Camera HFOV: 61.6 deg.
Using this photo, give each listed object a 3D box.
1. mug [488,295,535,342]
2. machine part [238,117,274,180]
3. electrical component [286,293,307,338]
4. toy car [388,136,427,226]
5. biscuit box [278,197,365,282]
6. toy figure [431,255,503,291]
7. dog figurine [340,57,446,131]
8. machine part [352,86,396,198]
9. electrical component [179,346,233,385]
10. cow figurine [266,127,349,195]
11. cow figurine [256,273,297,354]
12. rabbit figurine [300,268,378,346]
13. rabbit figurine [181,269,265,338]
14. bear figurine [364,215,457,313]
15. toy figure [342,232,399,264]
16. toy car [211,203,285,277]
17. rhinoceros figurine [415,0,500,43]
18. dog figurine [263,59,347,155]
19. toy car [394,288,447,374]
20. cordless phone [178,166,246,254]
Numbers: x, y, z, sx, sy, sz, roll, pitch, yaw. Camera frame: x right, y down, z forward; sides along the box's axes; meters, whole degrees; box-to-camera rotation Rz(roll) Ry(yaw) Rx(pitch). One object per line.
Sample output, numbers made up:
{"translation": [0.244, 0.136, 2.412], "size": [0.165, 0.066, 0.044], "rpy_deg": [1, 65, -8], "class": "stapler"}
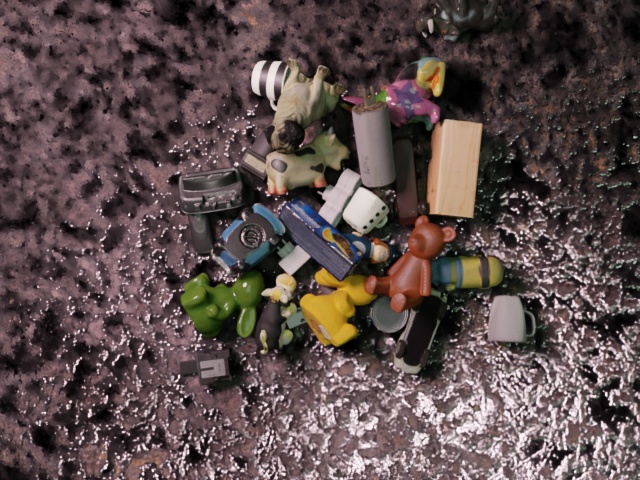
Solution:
{"translation": [0.444, 0.181, 1.240], "size": [0.110, 0.081, 0.107], "rpy_deg": [1, 83, -1], "class": "mug"}
{"translation": [-0.120, -0.208, 1.198], "size": [0.084, 0.039, 0.139], "rpy_deg": [28, 91, 3], "class": "machine part"}
{"translation": [-0.050, 0.173, 1.222], "size": [0.063, 0.021, 0.094], "rpy_deg": [-22, 93, -5], "class": "electrical component"}
{"translation": [0.194, -0.134, 1.220], "size": [0.089, 0.053, 0.202], "rpy_deg": [-6, 93, 10], "class": "toy car"}
{"translation": [-0.002, -0.004, 1.165], "size": [0.203, 0.059, 0.062], "rpy_deg": [42, 127, 12], "class": "biscuit box"}
{"translation": [0.323, 0.076, 1.219], "size": [0.180, 0.089, 0.082], "rpy_deg": [2, 97, -4], "class": "toy figure"}
{"translation": [0.156, -0.315, 1.186], "size": [0.219, 0.108, 0.191], "rpy_deg": [5, 95, -3], "class": "dog figurine"}
{"translation": [0.115, -0.201, 1.137], "size": [0.079, 0.079, 0.242], "rpy_deg": [-13, 120, -5], "class": "machine part"}
{"translation": [-0.254, 0.280, 1.194], "size": [0.119, 0.048, 0.074], "rpy_deg": [-3, 91, -7], "class": "electrical component"}
{"translation": [-0.026, -0.175, 1.177], "size": [0.195, 0.086, 0.127], "rpy_deg": [-15, 105, -22], "class": "cow figurine"}
{"translation": [-0.099, 0.158, 1.158], "size": [0.068, 0.098, 0.167], "rpy_deg": [15, 106, 21], "class": "cow figurine"}
{"translation": [0.046, 0.133, 1.200], "size": [0.173, 0.122, 0.162], "rpy_deg": [-34, 85, -17], "class": "rabbit figurine"}
{"translation": [-0.192, 0.135, 1.158], "size": [0.170, 0.121, 0.159], "rpy_deg": [-24, 100, -2], "class": "rabbit figurine"}
{"translation": [0.200, 0.046, 1.154], "size": [0.132, 0.120, 0.195], "rpy_deg": [2, 115, -46], "class": "bear figurine"}
{"translation": [0.107, 0.023, 1.217], "size": [0.154, 0.058, 0.064], "rpy_deg": [11, 129, -7], "class": "toy figure"}
{"translation": [-0.154, 0.009, 1.165], "size": [0.109, 0.103, 0.161], "rpy_deg": [42, 78, 6], "class": "toy car"}
{"translation": [0.310, -0.504, 1.215], "size": [0.190, 0.073, 0.112], "rpy_deg": [-6, 103, -7], "class": "rhinoceros figurine"}
{"translation": [-0.038, -0.258, 1.137], "size": [0.121, 0.172, 0.190], "rpy_deg": [20, 88, 32], "class": "dog figurine"}
{"translation": [0.230, 0.206, 1.233], "size": [0.073, 0.056, 0.201], "rpy_deg": [20, 88, 1], "class": "toy car"}
{"translation": [-0.229, -0.062, 1.181], "size": [0.147, 0.089, 0.184], "rpy_deg": [-9, 104, -6], "class": "cordless phone"}
